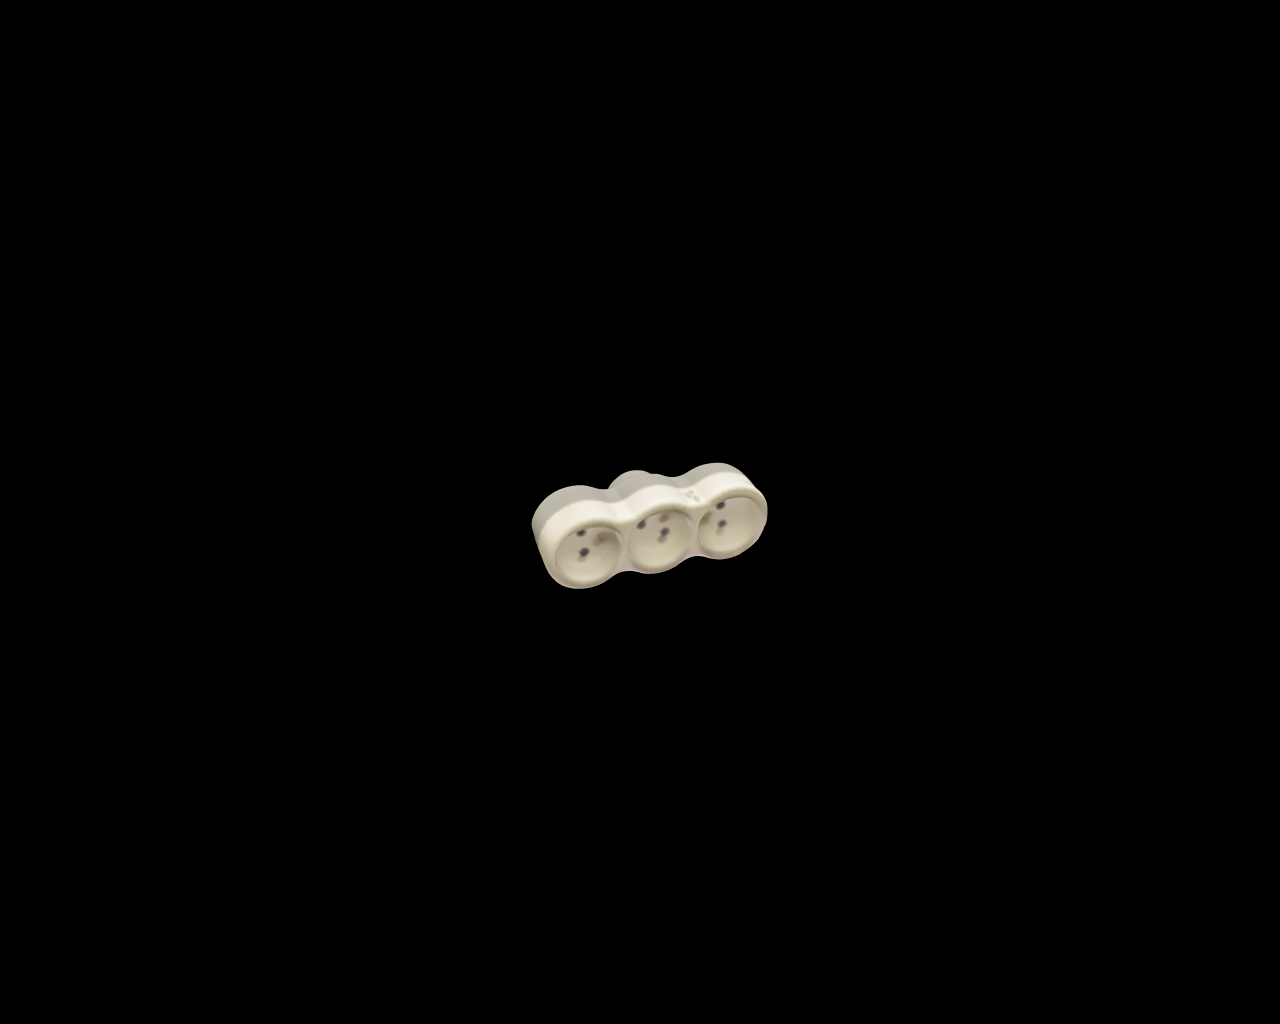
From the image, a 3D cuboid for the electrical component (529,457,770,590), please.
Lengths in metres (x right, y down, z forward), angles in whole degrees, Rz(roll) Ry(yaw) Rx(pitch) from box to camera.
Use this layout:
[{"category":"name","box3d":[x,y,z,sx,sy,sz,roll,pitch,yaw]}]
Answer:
[{"category":"electrical component","box3d":[0.001,-0.003,0.650,0.138,0.052,0.074,-11,36,-16]}]
